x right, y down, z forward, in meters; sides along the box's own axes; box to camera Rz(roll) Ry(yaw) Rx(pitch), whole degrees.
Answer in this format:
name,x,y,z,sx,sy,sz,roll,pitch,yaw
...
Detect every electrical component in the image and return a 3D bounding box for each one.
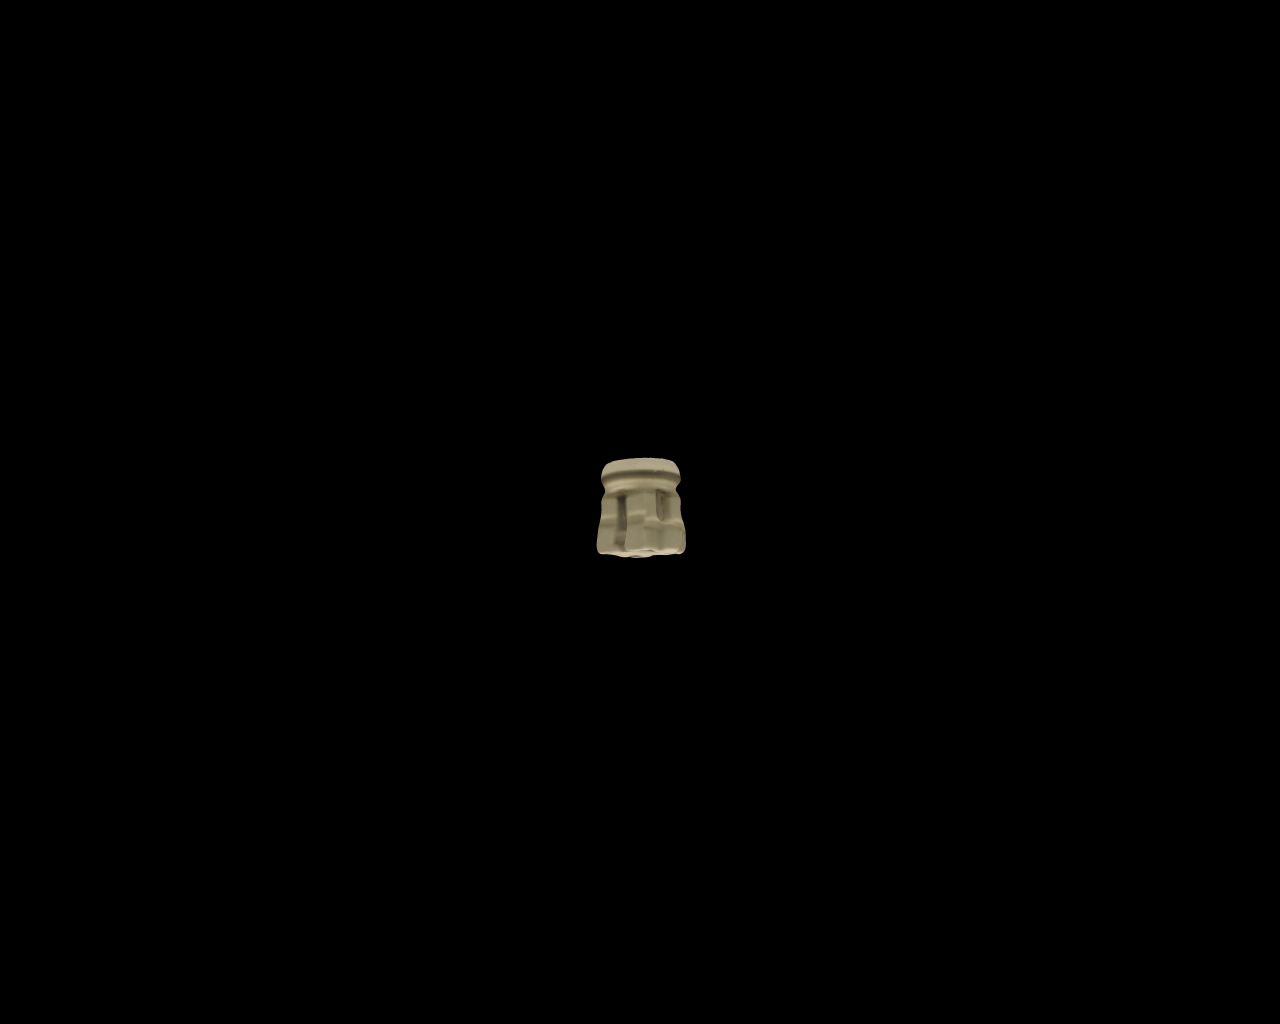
name,x,y,z,sx,sy,sz,roll,pitch,yaw
electrical component,0.001,-0.003,0.650,0.066,0.055,0.048,-8,-11,43
